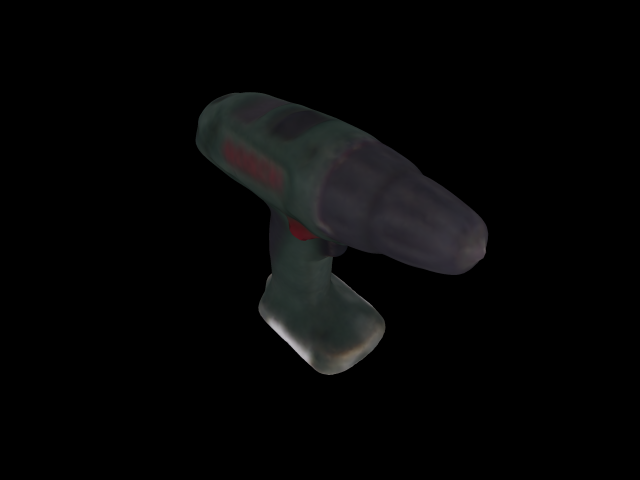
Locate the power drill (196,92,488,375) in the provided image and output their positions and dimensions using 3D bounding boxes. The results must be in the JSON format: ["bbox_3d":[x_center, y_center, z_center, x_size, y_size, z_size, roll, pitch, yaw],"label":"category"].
[{"bbox_3d":[0.004,0.001,0.400,0.076,0.208,0.229,-36,58,-27],"label":"power drill"}]
